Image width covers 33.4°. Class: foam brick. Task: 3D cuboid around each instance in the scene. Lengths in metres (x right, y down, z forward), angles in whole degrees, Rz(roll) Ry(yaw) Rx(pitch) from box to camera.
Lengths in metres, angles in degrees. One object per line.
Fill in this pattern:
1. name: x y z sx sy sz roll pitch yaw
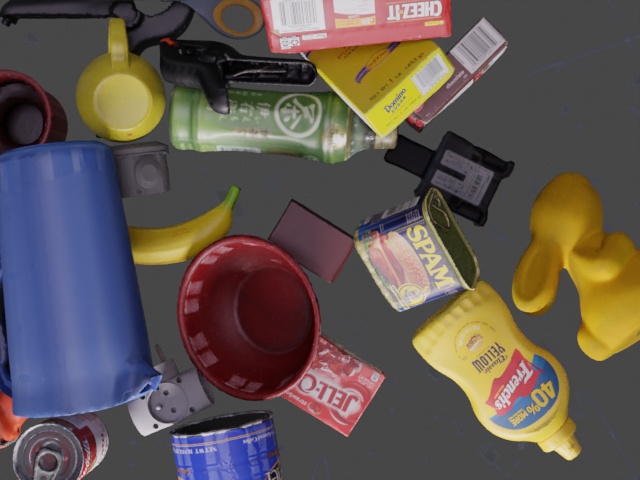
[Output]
1. foam brick: -0.007 0.001 1.057 0.078 0.053 0.051 32 91 2

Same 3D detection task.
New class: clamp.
1. clamp: -0.101 -0.157 1.005 0.172 0.120 0.039 16 117 34
2. clamp: -0.192 -0.215 1.076 0.210 0.036 0.164 -31 98 -1

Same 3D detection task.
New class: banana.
1. banana: -0.172 -0.009 1.075 0.198 0.037 0.069 -7 84 4

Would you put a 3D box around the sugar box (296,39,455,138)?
1. sugar box: 0.040 -0.181 1.010 0.093 0.048 0.176 -42 50 2

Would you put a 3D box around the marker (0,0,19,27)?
1. marker: -0.292 -0.272 1.091 0.020 0.020 0.121 31 91 3

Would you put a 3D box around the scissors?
1. scissors: -0.139 -0.228 1.053 0.201 0.016 0.096 -21 106 -14

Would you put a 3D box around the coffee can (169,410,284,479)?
1. coffee can: -0.084 0.245 1.035 0.103 0.103 0.140 -10 89 3

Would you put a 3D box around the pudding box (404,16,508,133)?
1. pudding box: 0.125 -0.157 1.033 0.113 0.090 0.039 -43 90 1

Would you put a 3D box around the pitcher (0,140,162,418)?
1. pitcher: -0.239 0.037 0.982 0.149 0.145 0.243 -8 91 -16

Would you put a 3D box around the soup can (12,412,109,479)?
1. soup can: -0.251 0.205 1.045 0.068 0.102 0.068 0 90 3

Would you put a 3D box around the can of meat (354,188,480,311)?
1. can of meat: 0.093 0.012 1.029 0.084 0.057 0.102 -22 108 28

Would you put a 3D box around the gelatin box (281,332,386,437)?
1. gelatin box: 0.010 0.142 1.067 0.089 0.030 0.073 32 91 3

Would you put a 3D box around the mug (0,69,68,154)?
1. mug: -0.291 -0.108 1.059 0.117 0.081 0.093 44 92 3

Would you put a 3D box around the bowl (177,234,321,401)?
1. bowl: -0.059 0.072 1.042 0.162 0.055 0.162 3 97 28

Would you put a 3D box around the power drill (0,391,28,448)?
1. power drill: -0.304 0.100 1.071 0.184 0.057 0.187 44 92 3

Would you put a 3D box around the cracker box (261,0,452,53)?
1. cracker box: 0.028 -0.267 0.991 0.164 0.072 0.213 -6 46 2

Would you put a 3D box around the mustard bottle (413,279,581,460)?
1. mustard bottle: 0.185 0.138 1.044 0.096 0.058 0.191 -42 88 3
